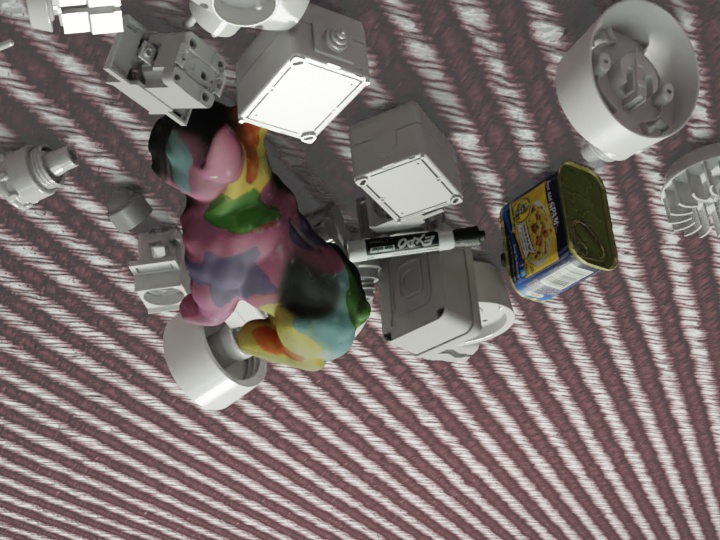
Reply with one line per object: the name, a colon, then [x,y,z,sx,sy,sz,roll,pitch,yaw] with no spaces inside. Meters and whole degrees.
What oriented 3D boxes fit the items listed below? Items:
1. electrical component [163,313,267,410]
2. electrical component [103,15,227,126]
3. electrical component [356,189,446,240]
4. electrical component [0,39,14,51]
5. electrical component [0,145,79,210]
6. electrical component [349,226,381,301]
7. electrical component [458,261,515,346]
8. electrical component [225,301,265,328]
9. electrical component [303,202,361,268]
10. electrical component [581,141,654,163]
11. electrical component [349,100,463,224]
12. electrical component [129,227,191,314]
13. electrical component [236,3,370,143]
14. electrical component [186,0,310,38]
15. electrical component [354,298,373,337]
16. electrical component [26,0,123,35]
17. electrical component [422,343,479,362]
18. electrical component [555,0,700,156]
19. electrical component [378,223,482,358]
electrical component: [-0.140,0.081,1.095,0.060,0.108,0.108,-29,144,26]
electrical component: [-0.130,-0.136,0.735,0.064,0.042,0.081,4,162,35]
electrical component: [0.040,-0.052,0.948,0.081,0.042,0.064,-20,153,25]
electrical component: [-0.267,-0.144,0.711,0.077,0.047,0.065,-16,151,16]
electrical component: [-0.250,-0.078,0.841,0.062,0.048,0.048,-21,149,13]
electrical component: [0.000,0.000,1.005,0.040,0.078,0.040,-4,167,-1]
electrical component: [0.099,0.029,1.089,0.108,0.060,0.108,-5,153,-3]
electrical component: [-0.105,0.012,1.035,0.076,0.047,0.083,-12,151,8]
electrical component: [-0.030,-0.022,0.962,0.048,0.066,0.055,-20,115,24]
electrical component: [0.206,-0.108,0.875,0.048,0.048,0.062,9,155,-25]
electrical component: [0.040,-0.085,0.865,0.062,0.061,0.096,-19,149,21]
electrical component: [-0.178,0.000,0.977,0.042,0.063,0.081,-6,152,3]
electrical component: [-0.038,-0.143,0.742,0.062,0.061,0.096,13,146,-31]
electrical component: [-0.084,-0.176,0.689,0.077,0.044,0.079,15,146,-33]
electrical component: [-0.030,0.030,1.049,0.051,0.080,0.080,26,138,-37]
electrical component: [-0.180,-0.175,0.673,0.055,0.048,0.066,-8,152,-12]
electrical component: [0.090,0.068,1.167,0.057,0.058,0.078,2,151,-21]
electrical component: [0.192,-0.135,0.770,0.099,0.099,0.064,10,154,-27]
electrical component: [0.064,0.017,1.006,0.078,0.113,0.057,-28,142,34]
